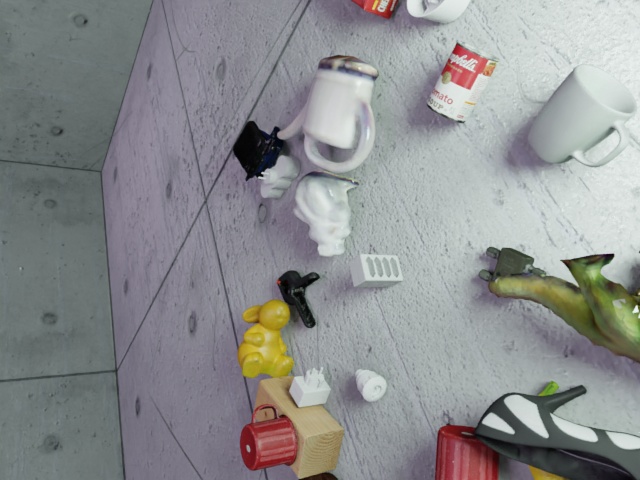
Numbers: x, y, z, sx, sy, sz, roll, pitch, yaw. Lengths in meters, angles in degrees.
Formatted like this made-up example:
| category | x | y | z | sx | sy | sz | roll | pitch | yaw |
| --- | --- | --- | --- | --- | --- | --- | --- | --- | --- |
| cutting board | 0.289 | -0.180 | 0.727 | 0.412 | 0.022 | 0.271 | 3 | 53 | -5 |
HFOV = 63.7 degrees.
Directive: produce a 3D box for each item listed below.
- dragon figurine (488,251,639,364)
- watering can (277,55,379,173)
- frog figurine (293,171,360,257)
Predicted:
| category | x | y | z | sx | sy | sz | roll | pitch | yaw |
| --- | --- | --- | --- | --- | --- | --- | --- | --- | --- |
| dragon figurine | 0.345 | 0.122 | 0.502 | 0.406 | 0.122 | 0.245 | -27 | 72 | 62 |
| watering can | 0.009 | -0.263 | 1.044 | 0.352 | 0.104 | 0.222 | 35 | 114 | 53 |
| frog figurine | 0.003 | -0.051 | 1.016 | 0.137 | 0.122 | 0.160 | 8 | 81 | 37 |
